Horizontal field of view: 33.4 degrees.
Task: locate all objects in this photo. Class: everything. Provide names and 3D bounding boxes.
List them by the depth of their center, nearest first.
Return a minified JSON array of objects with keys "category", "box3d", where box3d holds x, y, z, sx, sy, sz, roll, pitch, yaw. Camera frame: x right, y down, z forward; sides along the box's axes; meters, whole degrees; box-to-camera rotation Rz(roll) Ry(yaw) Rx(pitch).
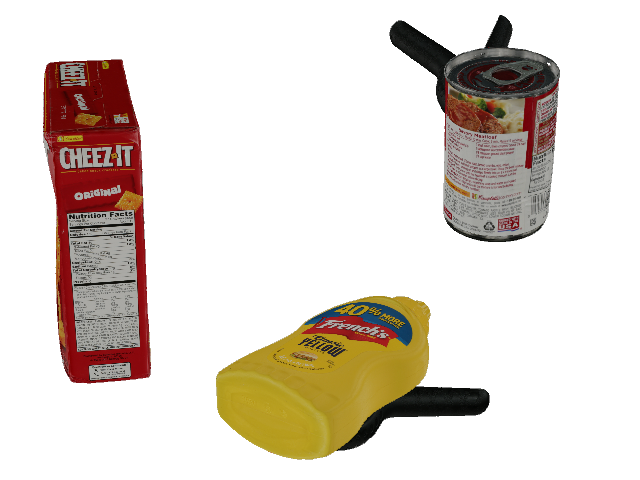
[{"category":"soup can","box3d":[0.110,-0.059,0.658,0.068,0.102,0.068,-2,33,1]},{"category":"mustard bottle","box3d":[0.021,0.084,0.754,0.096,0.058,0.191,13,25,35]},{"category":"cracker box","box3d":[-0.181,-0.018,0.855,0.072,0.214,0.164,-5,27,-13]},{"category":"clamp","box3d":[0.042,0.145,0.972,0.165,0.036,0.209,27,37,33]},{"category":"clamp","box3d":[0.129,-0.153,0.979,0.120,0.039,0.171,-3,45,-1]}]
